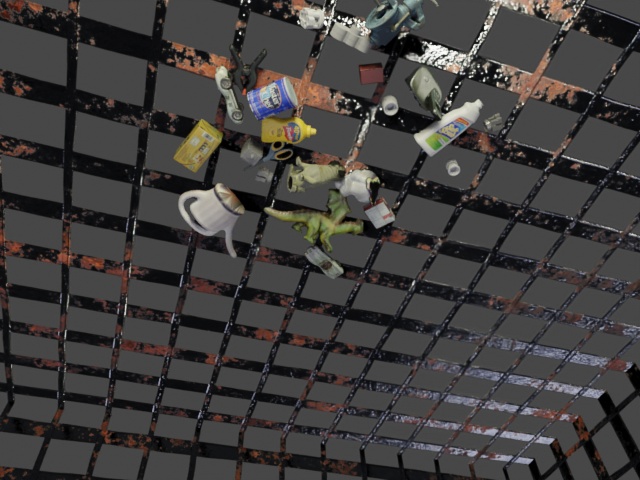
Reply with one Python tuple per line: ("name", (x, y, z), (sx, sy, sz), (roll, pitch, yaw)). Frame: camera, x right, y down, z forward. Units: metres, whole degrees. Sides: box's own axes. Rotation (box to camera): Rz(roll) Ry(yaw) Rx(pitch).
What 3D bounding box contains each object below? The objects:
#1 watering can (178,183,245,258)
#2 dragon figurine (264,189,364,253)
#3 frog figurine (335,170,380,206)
("watering can", (-0.385, -0.082, 2.009), (0.222, 0.106, 0.343), (-33, 120, 20))
("dragon figurine", (0.006, -0.103, 2.040), (0.406, 0.124, 0.241), (31, 103, -26))
("frog figurine", (0.143, -0.205, 1.965), (0.160, 0.125, 0.134), (12, 147, 35))
